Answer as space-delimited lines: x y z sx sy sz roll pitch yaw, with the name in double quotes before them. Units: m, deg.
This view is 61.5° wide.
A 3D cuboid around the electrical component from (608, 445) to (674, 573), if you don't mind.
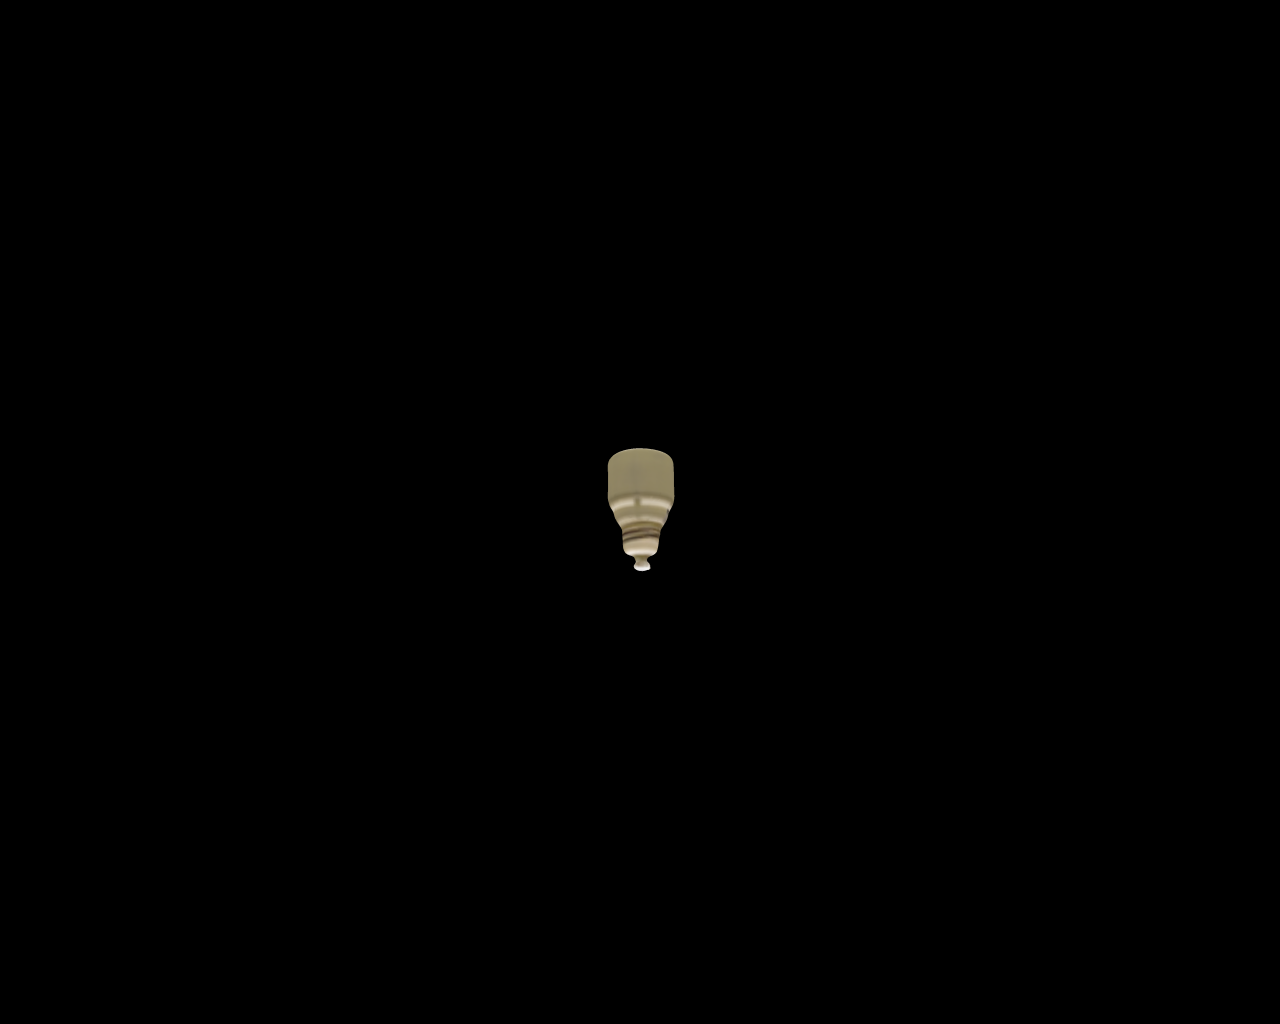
"electrical component" 0.001 -0.003 0.650 0.040 0.078 0.040 0 -16 0
